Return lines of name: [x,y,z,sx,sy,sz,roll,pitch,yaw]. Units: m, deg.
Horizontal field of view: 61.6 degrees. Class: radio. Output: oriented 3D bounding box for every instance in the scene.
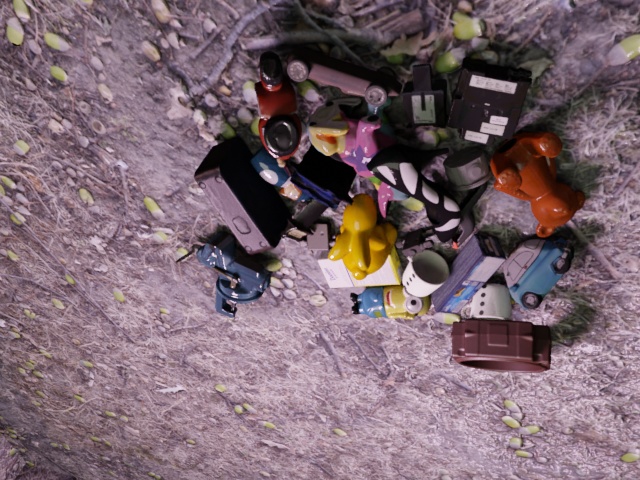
radio: [-0.157,-0.088,1.129,0.073,0.131,0.229,-17,122,30]

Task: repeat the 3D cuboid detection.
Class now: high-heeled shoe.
high-heeled shoe: [0.167,-0.067,0.956,0.145,0.086,0.248,-17,130,-2]

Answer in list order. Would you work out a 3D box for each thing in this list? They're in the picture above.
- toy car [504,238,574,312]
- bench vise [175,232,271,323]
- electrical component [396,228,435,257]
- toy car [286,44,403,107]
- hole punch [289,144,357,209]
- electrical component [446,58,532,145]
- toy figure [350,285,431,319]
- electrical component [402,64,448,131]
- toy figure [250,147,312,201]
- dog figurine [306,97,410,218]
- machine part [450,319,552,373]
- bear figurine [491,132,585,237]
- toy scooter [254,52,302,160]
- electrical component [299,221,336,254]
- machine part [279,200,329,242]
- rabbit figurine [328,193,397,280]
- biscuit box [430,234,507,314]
toy car: [0.417,0.055,1.053,0.103,0.109,0.161,34,126,15]
bench vise: [-0.232,0.107,1.338,0.224,0.129,0.240,17,126,5]
electrical component: [0.197,0.007,1.120,0.094,0.063,0.021,-21,120,35]
toy car: [0.040,-0.277,0.916,0.202,0.089,0.053,19,128,3]
hole punch: [0.002,-0.119,1.058,0.142,0.116,0.092,34,141,-8]
electrical component: [0.275,-0.223,0.893,0.115,0.058,0.134,17,134,10]
toy figure: [0.163,0.138,1.233,0.180,0.089,0.082,-9,94,24]
electrical component: [0.178,-0.247,0.916,0.075,0.048,0.119,-1,128,22]
toy figure: [-0.075,-0.128,1.117,0.154,0.058,0.064,40,169,-17]
dog figurine: [0.087,-0.147,1.002,0.192,0.108,0.218,-2,131,21]
machine part: [0.394,0.233,1.167,0.201,0.087,0.201,-1,161,21]
bear figurine: [0.383,-0.087,0.923,0.120,0.132,0.195,-40,103,12]
toy scooter: [-0.080,-0.238,0.958,0.075,0.135,0.183,-11,107,-8]
electrical component: [-0.001,-0.004,1.205,0.102,0.045,0.078,-6,98,22]
machine part: [-0.022,-0.049,1.141,0.139,0.039,0.084,-46,146,18]
rabbit figurine: [0.076,-0.011,1.085,0.122,0.162,0.173,17,139,20]
biscuit box: [0.305,0.076,1.129,0.059,0.063,0.202,8,137,-19]
